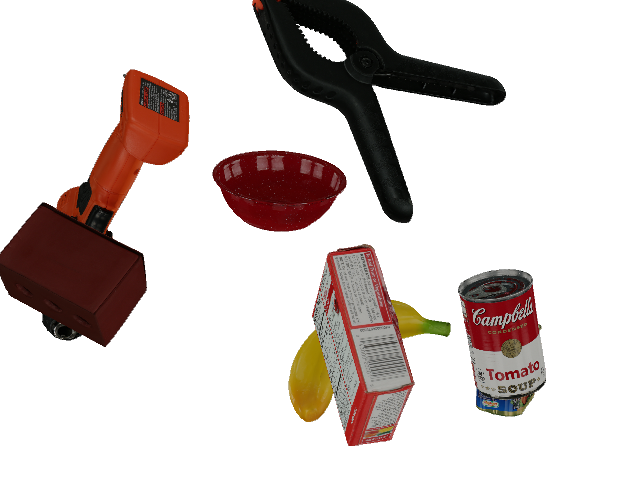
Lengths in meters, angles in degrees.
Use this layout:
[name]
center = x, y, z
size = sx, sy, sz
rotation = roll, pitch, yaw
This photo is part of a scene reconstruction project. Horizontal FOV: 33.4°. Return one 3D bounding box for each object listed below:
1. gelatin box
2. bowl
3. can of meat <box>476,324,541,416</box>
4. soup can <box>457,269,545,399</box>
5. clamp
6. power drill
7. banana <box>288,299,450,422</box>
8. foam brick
[gelatin box]
center = 0.022, 0.059, 0.593
size = 0.030, 0.089, 0.073
rotation = -8, -32, -12
[bowl]
center = -0.051, -0.054, 1.287
size = 0.162, 0.055, 0.162
rotation = 4, 26, -2
[can of meat]
center = 0.207, 0.140, 1.180
size = 0.058, 0.084, 0.102
rotation = 6, 10, 23
[soup can]
center = 0.168, 0.086, 0.984
size = 0.068, 0.102, 0.068
rotation = -11, 18, 4
[clamp]
center = 0.029, -0.119, 0.820
size = 0.210, 0.164, 0.036
rotation = 34, -32, -4
[power drill]
center = -0.173, -0.032, 0.868
size = 0.057, 0.188, 0.184
rotation = 24, 29, -24
[banana]
center = 0.025, 0.083, 0.832
size = 0.070, 0.037, 0.197
rotation = 14, 25, 34
[foam brick]
center = -0.158, 0.023, 0.687
size = 0.078, 0.051, 0.053
rotation = 26, -28, 11
